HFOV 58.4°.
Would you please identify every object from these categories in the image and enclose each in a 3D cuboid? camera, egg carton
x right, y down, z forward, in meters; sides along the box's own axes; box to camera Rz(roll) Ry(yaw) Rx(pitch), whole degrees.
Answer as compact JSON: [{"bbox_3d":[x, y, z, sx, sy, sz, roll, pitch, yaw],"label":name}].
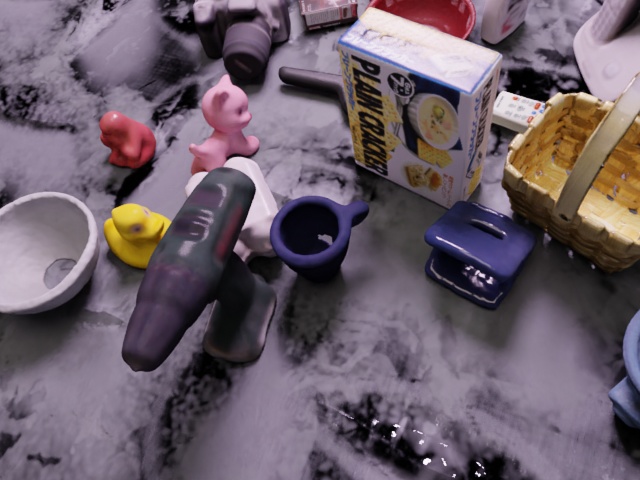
[{"bbox_3d":[-0.125,-0.317,0.863,0.143,0.101,0.137,0,61,9],"label":"camera"},{"bbox_3d":[-0.107,-0.033,0.721,0.107,0.069,0.150,-25,60,-5],"label":"egg carton"}]

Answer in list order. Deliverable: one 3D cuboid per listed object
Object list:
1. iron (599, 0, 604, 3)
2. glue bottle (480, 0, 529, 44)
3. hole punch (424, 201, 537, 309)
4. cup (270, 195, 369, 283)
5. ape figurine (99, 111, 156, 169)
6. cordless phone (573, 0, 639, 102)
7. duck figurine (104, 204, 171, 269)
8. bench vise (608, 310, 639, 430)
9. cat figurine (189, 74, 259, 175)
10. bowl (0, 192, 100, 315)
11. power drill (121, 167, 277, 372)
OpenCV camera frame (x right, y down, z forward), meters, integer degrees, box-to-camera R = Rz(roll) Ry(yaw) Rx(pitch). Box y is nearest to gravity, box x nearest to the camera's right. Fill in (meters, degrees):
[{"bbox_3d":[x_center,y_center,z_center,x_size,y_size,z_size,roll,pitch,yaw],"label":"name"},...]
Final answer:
[{"bbox_3d":[0.475,-0.380,0.778,0.257,0.142,0.119,39,74,25],"label":"iron"},{"bbox_3d":[0.260,-0.357,0.782,0.037,0.173,0.078,38,73,26],"label":"glue bottle"},{"bbox_3d":[0.178,0.004,0.642,0.108,0.091,0.101,29,69,22],"label":"hole punch"},{"bbox_3d":[0.006,0.002,0.668,0.118,0.095,0.091,-27,60,-6],"label":"cup"},{"bbox_3d":[-0.274,-0.144,0.796,0.076,0.092,0.077,-29,61,-7],"label":"ape figurine"},{"bbox_3d":[0.389,-0.270,0.706,0.094,0.185,0.147,-10,60,4],"label":"cordless phone"},{"bbox_3d":[-0.232,-0.014,0.721,0.104,0.086,0.077,12,64,15],"label":"duck figurine"},{"bbox_3d":[0.356,0.068,0.504,0.121,0.220,0.208,31,70,23],"label":"bench vise"},{"bbox_3d":[-0.133,-0.151,0.763,0.067,0.118,0.128,22,67,20],"label":"cat figurine"},{"bbox_3d":[-0.348,0.026,0.724,0.167,0.075,0.167,-4,61,7],"label":"bowl"},{"bbox_3d":[-0.111,0.051,0.595,0.075,0.209,0.230,7,63,13],"label":"power drill"}]
